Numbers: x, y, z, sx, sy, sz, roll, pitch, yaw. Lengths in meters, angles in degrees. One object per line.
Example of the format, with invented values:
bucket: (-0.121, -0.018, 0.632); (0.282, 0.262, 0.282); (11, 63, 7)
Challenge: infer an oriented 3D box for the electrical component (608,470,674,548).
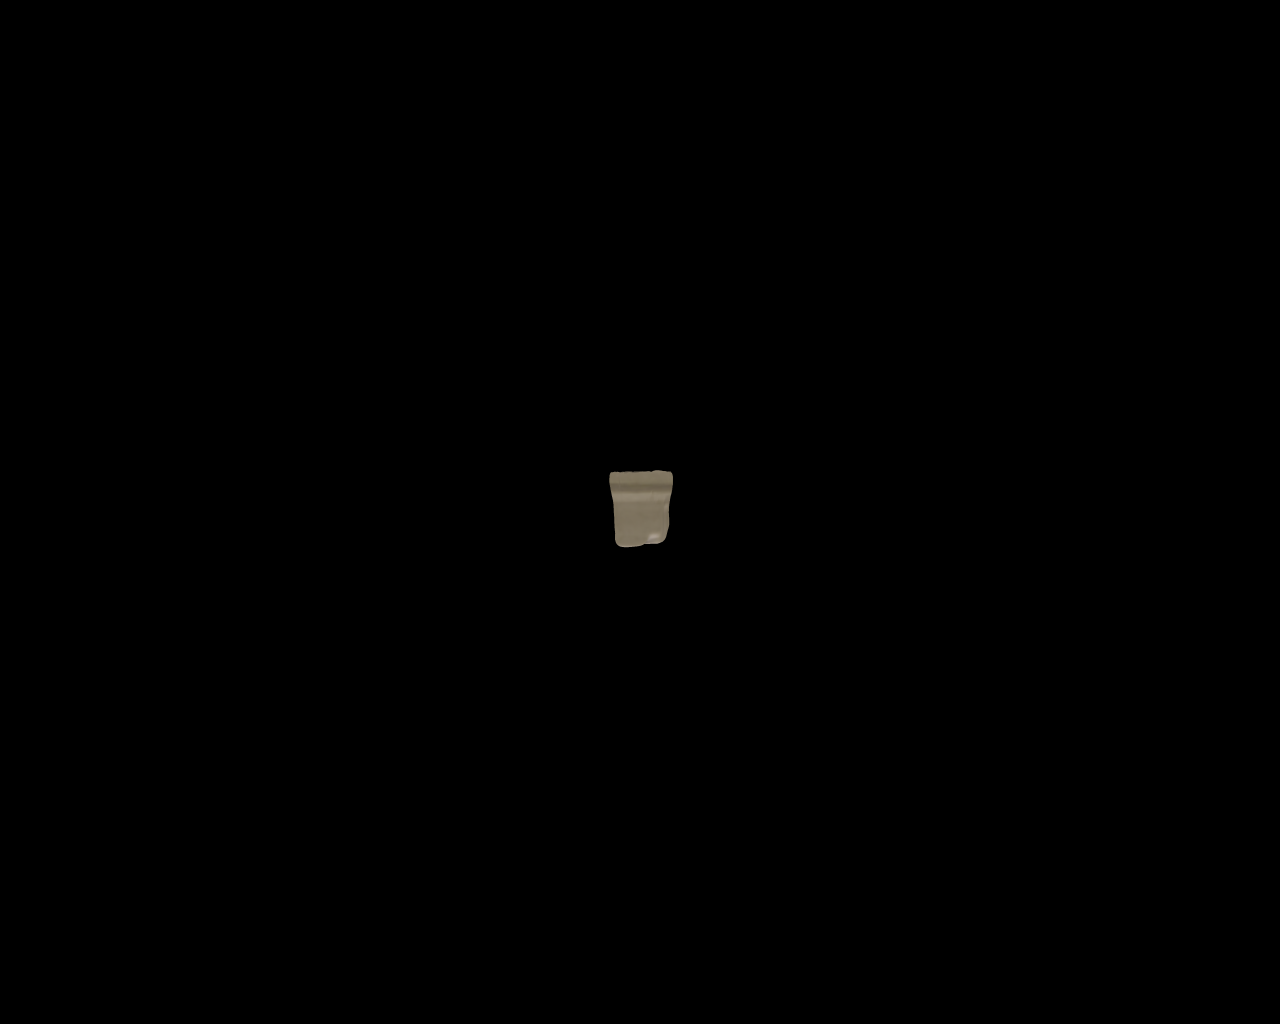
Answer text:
electrical component: (0.001, -0.003, 0.650); (0.040, 0.046, 0.040); (0, 2, 0)
